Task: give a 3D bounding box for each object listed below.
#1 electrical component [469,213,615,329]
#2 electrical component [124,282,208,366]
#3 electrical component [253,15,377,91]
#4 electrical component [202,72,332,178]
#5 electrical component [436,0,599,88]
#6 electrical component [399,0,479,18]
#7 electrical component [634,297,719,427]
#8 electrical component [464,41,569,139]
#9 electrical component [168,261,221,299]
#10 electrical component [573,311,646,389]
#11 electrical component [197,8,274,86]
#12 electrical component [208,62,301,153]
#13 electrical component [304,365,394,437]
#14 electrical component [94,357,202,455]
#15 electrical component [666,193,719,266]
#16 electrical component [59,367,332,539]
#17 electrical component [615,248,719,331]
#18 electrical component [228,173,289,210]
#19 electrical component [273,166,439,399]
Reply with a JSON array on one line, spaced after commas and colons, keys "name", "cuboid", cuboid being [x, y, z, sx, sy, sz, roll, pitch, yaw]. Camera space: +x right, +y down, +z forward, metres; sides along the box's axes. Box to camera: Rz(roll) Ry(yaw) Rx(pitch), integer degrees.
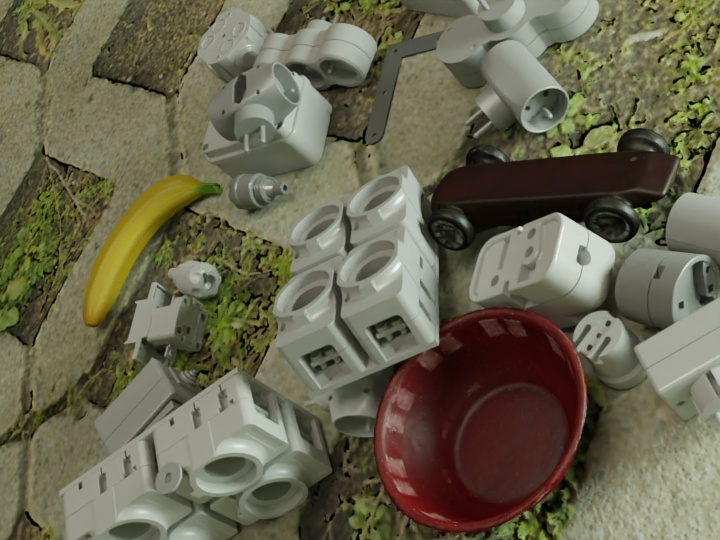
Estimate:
[{"name": "electrical component", "cuboid": [0.131, 0.004, 0.757, 0.095, 0.059, 0.053, -23, 44, 57]}, {"name": "electrical component", "cuboid": [-0.179, 0.054, 1.006, 0.064, 0.042, 0.081, -10, 56, 31]}, {"name": "electrical component", "cuboid": [-0.041, -0.223, 1.072, 0.138, 0.052, 0.073, 3, 64, 41]}, {"name": "electrical component", "cuboid": [-0.092, -0.139, 1.053, 0.113, 0.057, 0.078, -10, 56, 35]}, {"name": "electrical component", "cuboid": [0.125, -0.215, 0.914, 0.138, 0.074, 0.052, -24, 49, 26]}, {"name": "electrical component", "cuboid": [0.080, -0.288, 1.013, 0.113, 0.057, 0.078, 23, 78, 46]}, {"name": "electrical component", "cuboid": [0.219, 0.069, 0.660, 0.066, 0.047, 0.076, -34, 46, 17]}, {"name": "electrical component", "cuboid": [0.121, -0.139, 0.886, 0.079, 0.044, 0.077, -39, 44, 12]}, {"name": "electrical component", "cuboid": [-0.162, 0.008, 1.029, 0.061, 0.035, 0.035, 11, 70, 45]}, {"name": "electrical component", "cuboid": [0.167, 0.052, 0.715, 0.040, 0.046, 0.040, -21, 50, 28]}, {"name": "electrical component", "cuboid": [-0.131, -0.237, 1.157, 0.080, 0.051, 0.080, -21, 50, 28]}, {"name": "electrical component", "cuboid": [-0.097, -0.140, 0.982, 0.077, 0.043, 0.079, -25, 48, 25]}, {"name": "electrical component", "cuboid": [-0.011, 0.090, 0.840, 0.079, 0.043, 0.077, -16, 53, 31]}, {"name": "electrical component", "cuboid": [-0.171, 0.128, 0.934, 0.096, 0.062, 0.061, -48, 43, 3]}, {"name": "electrical component", "cuboid": [0.247, -0.022, 0.702, 0.081, 0.043, 0.043, 20, 76, 45]}, {"name": "electrical component", "cuboid": [-0.127, 0.168, 0.837, 0.186, 0.105, 0.060, -35, 45, 16]}, {"name": "electrical component", "cuboid": [0.202, 0.014, 0.708, 0.047, 0.055, 0.055, 15, 72, 48]}, {"name": "electrical component", "cuboid": [-0.095, -0.076, 1.030, 0.061, 0.035, 0.035, -2, 61, 36]}, {"name": "electrical component", "cuboid": [0.000, 0.000, 0.829, 0.105, 0.060, 0.186, -25, 28, 19]}]
